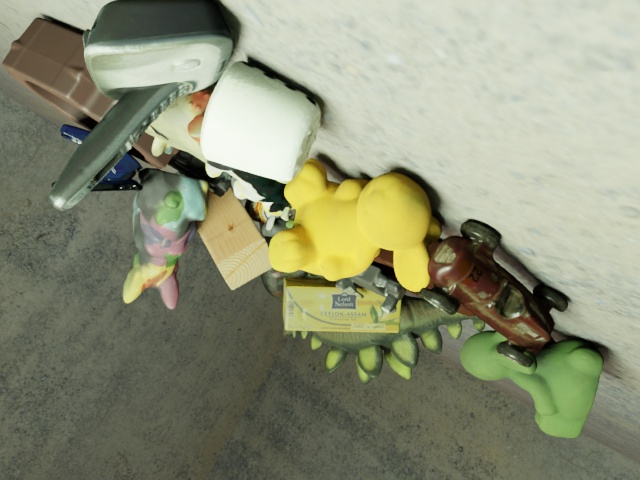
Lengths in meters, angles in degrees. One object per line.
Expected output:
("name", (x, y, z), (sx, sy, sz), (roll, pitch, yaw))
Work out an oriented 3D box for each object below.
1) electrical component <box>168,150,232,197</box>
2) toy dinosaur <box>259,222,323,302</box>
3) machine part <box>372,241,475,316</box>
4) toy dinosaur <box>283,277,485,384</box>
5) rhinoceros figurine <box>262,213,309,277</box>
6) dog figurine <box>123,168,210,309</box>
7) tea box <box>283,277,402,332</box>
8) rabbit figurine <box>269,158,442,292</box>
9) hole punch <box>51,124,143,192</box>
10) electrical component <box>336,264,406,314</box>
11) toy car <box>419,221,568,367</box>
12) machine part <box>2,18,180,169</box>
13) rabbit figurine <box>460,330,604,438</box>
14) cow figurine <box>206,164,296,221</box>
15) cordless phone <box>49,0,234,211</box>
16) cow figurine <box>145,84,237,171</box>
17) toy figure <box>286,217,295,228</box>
("electrical component", (-0.195, -0.125, 0.891), (0.115, 0.058, 0.134), (34, 172, -14))
("toy dinosaur", (-0.049, 0.078, 1.149), (0.404, 0.192, 0.131), (34, 169, -36))
("machine part", (0.133, 0.036, 0.698), (0.179, 0.056, 0.179), (29, 173, 4))
("toy dinosaur", (0.110, 0.139, 0.921), (0.472, 0.198, 0.105), (-18, 153, 35))
("rhinoceros figurine", (-0.010, 0.003, 0.841), (0.191, 0.112, 0.073), (10, -170, 33))
("dog figurine", (-0.248, 0.003, 0.850), (0.108, 0.219, 0.192), (9, -178, -23))
("tea box", (0.030, 0.096, 0.812), (0.170, 0.068, 0.098), (1, -175, -7))
("rabbit figurine", (0.049, -0.009, 0.534), (0.162, 0.122, 0.173), (30, 154, -20))
("hole punch", (-0.310, -0.110, 0.750), (0.116, 0.092, 0.142), (0, -176, -26))
("electrical component", (0.067, 0.060, 0.713), (0.102, 0.045, 0.078), (24, 173, 30))
("toy car", (0.183, 0.061, 0.538), (0.202, 0.089, 0.053), (36, 174, -29))
("machine part", (-0.288, -0.190, 0.717), (0.201, 0.087, 0.201), (27, 173, 24))
("rabbit figurine", (0.271, 0.170, 0.712), (0.170, 0.121, 0.158), (12, 150, 21))
("cow figurine", (-0.062, -0.076, 0.690), (0.098, 0.068, 0.167), (19, 168, 32))
("cordless phone", (-0.154, -0.102, 0.409), (0.088, 0.184, 0.147), (37, 171, -15))
("cow figurine", (-0.142, -0.131, 0.573), (0.195, 0.085, 0.127), (26, 165, 29))
("toy figure", (-0.003, -0.005, 0.706), (0.180, 0.089, 0.082), (-81, -22, -74))
